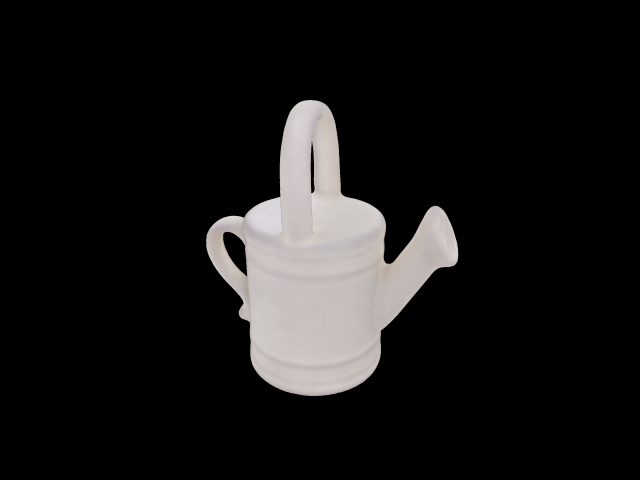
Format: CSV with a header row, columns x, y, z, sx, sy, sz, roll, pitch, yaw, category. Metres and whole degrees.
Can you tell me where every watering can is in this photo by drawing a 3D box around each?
x,y,z,sx,sy,sz,roll,pitch,yaw,category
0.004,0.001,0.402,0.173,0.194,0.101,-2,24,-5,watering can
